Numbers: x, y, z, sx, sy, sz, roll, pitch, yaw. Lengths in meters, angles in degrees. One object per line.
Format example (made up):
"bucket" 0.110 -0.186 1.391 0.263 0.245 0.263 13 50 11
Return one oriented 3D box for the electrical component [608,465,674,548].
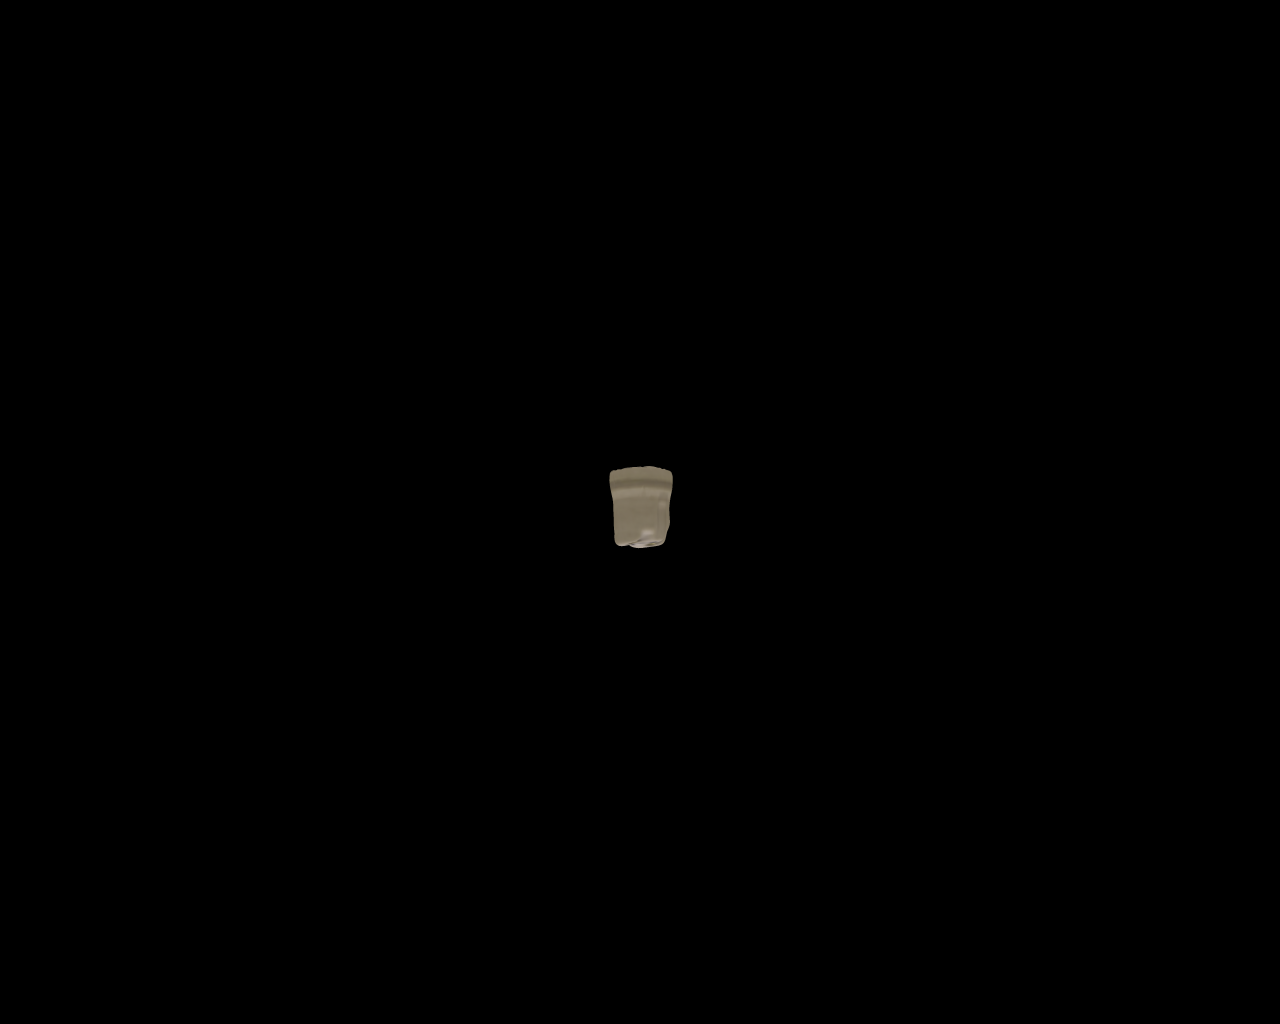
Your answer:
"electrical component" 0.001 -0.003 0.650 0.040 0.046 0.040 0 -7 0
